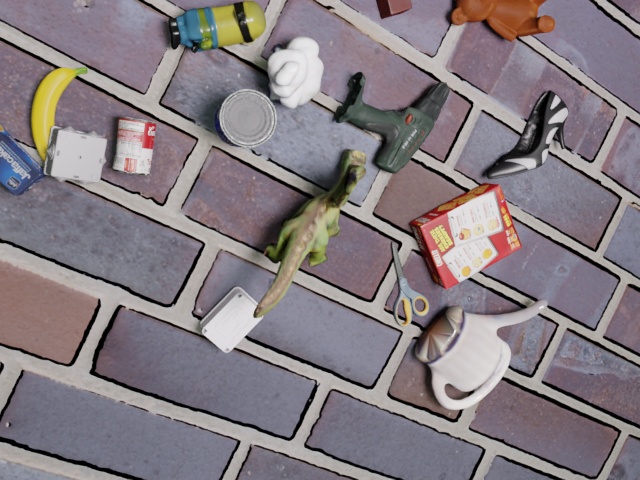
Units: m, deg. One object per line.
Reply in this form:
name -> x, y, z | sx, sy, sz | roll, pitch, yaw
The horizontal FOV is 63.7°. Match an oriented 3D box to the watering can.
watering can -> 0.367, 0.230, 1.201 | 0.222, 0.104, 0.348 | 38, 87, -17

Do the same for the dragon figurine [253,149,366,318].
dragon figurine -> 0.003, -0.049, 0.965 | 0.122, 0.420, 0.237 | 30, 129, -4

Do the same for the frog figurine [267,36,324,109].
frog figurine -> -0.043, -0.321, 0.980 | 0.122, 0.160, 0.137 | 24, 92, -19
